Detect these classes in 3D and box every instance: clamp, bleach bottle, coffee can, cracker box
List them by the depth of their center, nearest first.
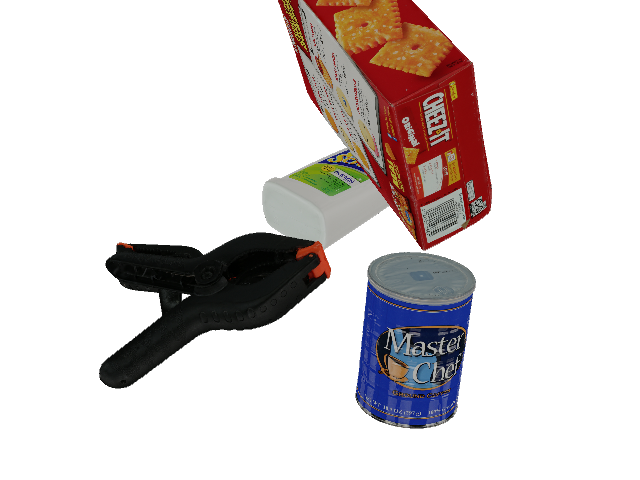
[{"bbox_3d":[-0.079,0.043,0.739,0.172,0.120,0.039,-12,-40,15],"label":"clamp"},{"bbox_3d":[0.045,-0.123,0.813,0.072,0.214,0.164,-28,-39,-6],"label":"cracker box"},{"bbox_3d":[0.091,0.095,1.036,0.103,0.140,0.103,4,24,-2],"label":"coffee can"},{"bbox_3d":[-0.146,0.037,1.069,0.210,0.036,0.164,11,21,37],"label":"clamp"},{"bbox_3d":[0.054,-0.079,1.250,0.103,0.068,0.250,28,45,34],"label":"bleach bottle"}]
